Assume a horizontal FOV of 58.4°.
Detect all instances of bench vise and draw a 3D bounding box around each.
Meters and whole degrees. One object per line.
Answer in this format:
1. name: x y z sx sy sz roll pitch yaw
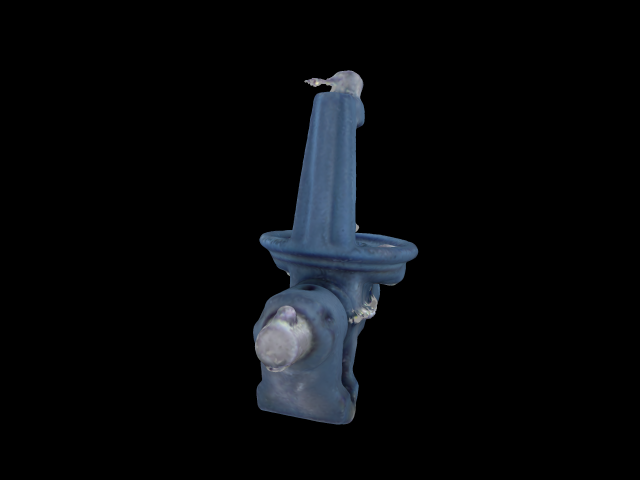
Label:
1. bench vise: 0.016 0.001 0.400 0.121 0.220 0.207 -1 22 -2
